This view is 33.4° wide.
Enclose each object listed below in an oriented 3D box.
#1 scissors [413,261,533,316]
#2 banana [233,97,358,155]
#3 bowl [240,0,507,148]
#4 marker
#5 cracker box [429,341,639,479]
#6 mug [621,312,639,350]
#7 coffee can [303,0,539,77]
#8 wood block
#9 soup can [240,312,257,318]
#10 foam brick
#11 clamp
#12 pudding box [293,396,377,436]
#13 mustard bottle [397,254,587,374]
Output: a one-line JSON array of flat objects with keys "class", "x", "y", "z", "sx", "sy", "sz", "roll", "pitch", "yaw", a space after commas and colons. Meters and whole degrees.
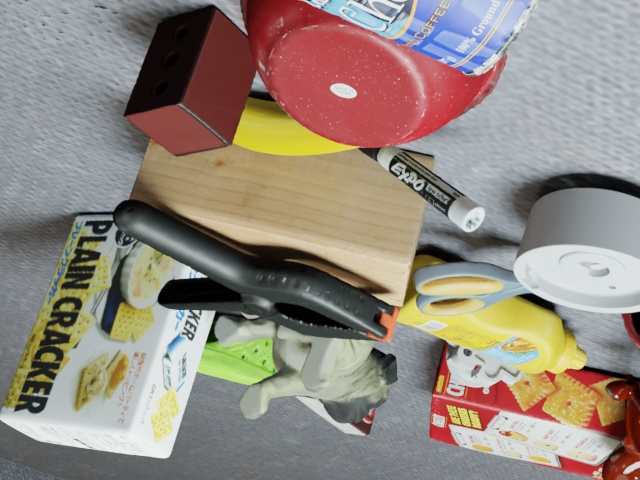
[{"class": "scissors", "x": 0.164, "y": 0.041, "z": 0.852, "sx": 0.201, "sy": 0.016, "sz": 0.096, "roll": 4, "pitch": 155, "yaw": -16}, {"class": "banana", "x": -0.004, "y": -0.085, "z": 0.722, "sx": 0.198, "sy": 0.037, "sz": 0.069, "roll": 1, "pitch": 153, "yaw": 30}, {"class": "bowl", "x": 0.022, "y": -0.104, "z": 0.604, "sx": 0.162, "sy": 0.055, "sz": 0.162, "roll": 14, "pitch": 144, "yaw": 10}, {"class": "marker", "x": 0.065, "y": -0.044, "z": 0.724, "sx": 0.121, "sy": 0.020, "sz": 0.020, "roll": 41, "pitch": 176, "yaw": 40}, {"class": "cracker box", "x": 0.228, "y": 0.182, "z": 1.127, "sx": 0.214, "sy": 0.072, "sz": 0.164, "roll": 12, "pitch": 155, "yaw": 11}, {"class": "mug", "x": 0.289, "y": 0.056, "z": 0.806, "sx": 0.117, "sy": 0.093, "sz": 0.081, "roll": -30, "pitch": 150, "yaw": 7}, {"class": "coffee can", "x": 0.028, "y": -0.148, "z": 0.483, "sx": 0.140, "sy": 0.102, "sz": 0.103, "roll": 21, "pitch": 156, "yaw": -12}, {"class": "wood block", "x": -0.026, "y": -0.026, "z": 0.802, "sx": 0.206, "sy": 0.090, "sz": 0.091, "roll": 13, "pitch": 157, "yaw": 6}, {"class": "soup can", "x": -0.034, "y": 0.062, "z": 1.029, "sx": 0.069, "sy": 0.068, "sz": 0.102, "roll": 0, "pitch": 152, "yaw": 32}, {"class": "foam brick", "x": -0.080, "y": -0.101, "z": 0.686, "sx": 0.053, "sy": 0.078, "sz": 0.051, "roll": -7, "pitch": 147, "yaw": 38}, {"class": "clamp", "x": -0.046, "y": 0.039, "z": 0.799, "sx": 0.210, "sy": 0.036, "sz": 0.164, "roll": 17, "pitch": 158, "yaw": 5}, {"class": "pudding box", "x": 0.025, "y": 0.152, "z": 1.161, "sx": 0.039, "sy": 0.090, "sz": 0.113, "roll": -3, "pitch": 150, "yaw": 38}, {"class": "mustard bottle", "x": 0.155, "y": 0.074, "z": 0.948, "sx": 0.191, "sy": 0.058, "sz": 0.096, "roll": 24, "pitch": 157, "yaw": -17}]
